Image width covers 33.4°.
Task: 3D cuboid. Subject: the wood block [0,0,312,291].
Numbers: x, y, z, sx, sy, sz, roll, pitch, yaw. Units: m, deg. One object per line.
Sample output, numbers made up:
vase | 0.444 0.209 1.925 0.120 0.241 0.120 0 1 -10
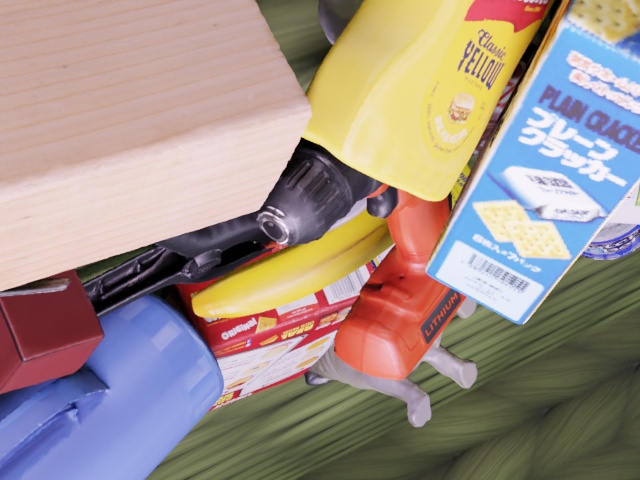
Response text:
wood block | -0.121 -0.039 0.418 0.205 0.091 0.090 -19 162 -27

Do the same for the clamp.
clamp | -0.083 0.001 0.694 0.171 0.039 0.120 -22 167 -41

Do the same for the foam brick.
foam brick | -0.167 0.039 0.609 0.052 0.078 0.051 -13 157 -40

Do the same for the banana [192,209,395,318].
banana | 0.007 0.001 0.715 0.197 0.037 0.070 -35 -156 -21

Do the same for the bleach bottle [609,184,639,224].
bleach bottle | 0.269 -0.061 0.774 0.250 0.102 0.068 2 -171 -9

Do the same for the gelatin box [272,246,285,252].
gelatin box | 0.012 -0.017 0.803 0.089 0.030 0.073 -16 162 -35

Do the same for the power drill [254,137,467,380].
power drill | 0.035 -0.011 0.588 0.184 0.057 0.188 -47 146 -34

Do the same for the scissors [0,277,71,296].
scissors | -0.175 0.022 0.522 0.202 0.016 0.096 -7 -173 25

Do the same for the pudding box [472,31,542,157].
pudding box | 0.106 -0.099 0.681 0.090 0.039 0.113 -35 163 22

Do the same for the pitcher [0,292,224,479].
pitcher | -0.180 0.139 0.708 0.242 0.145 0.149 -43 -148 -25

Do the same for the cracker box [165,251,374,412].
cracker box | -0.064 0.079 0.908 0.163 0.072 0.214 -17 162 -28

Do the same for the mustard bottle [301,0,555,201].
mustard bottle | 0.067 -0.113 0.451 0.096 0.058 0.192 17 104 -53

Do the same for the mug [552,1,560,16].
mug | 0.195 -0.129 0.653 0.093 0.081 0.117 -29 164 7

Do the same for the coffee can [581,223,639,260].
coffee can | 0.259 -0.040 0.990 0.103 0.103 0.140 -31 164 12

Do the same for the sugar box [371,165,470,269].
sugar box | 0.072 0.006 0.856 0.048 0.093 0.176 -18 162 -29
